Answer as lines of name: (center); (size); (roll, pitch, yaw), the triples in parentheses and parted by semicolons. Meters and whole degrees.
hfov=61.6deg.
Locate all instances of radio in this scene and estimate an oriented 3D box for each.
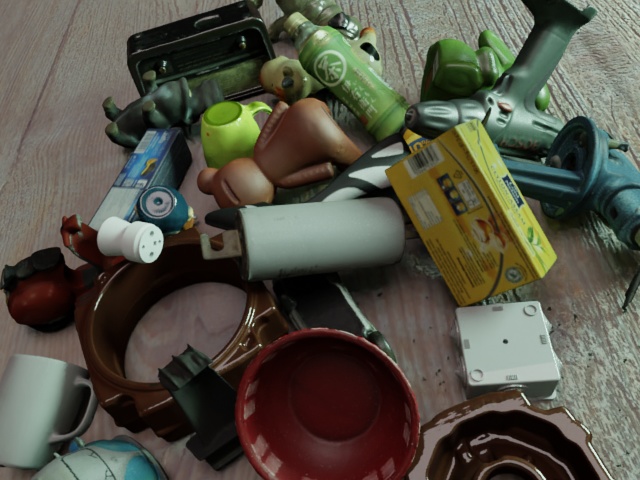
radio: (-0.187, -0.287, 0.869); (0.230, 0.131, 0.073); (-19, 49, -4)

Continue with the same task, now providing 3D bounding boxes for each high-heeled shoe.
high-heeled shoe: (-0.011, -0.068, 0.647); (0.249, 0.086, 0.145); (6, 86, 0)

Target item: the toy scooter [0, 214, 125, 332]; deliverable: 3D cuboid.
toy scooter: (-0.299, 0.033, 0.638); (0.184, 0.135, 0.075); (-24, 53, -6)

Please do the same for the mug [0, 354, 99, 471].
mug: (-0.286, 0.183, 0.558); (0.110, 0.080, 0.107); (6, 65, 9)

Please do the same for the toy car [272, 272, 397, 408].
toy car: (0.014, 0.093, 0.579); (0.073, 0.056, 0.202); (-32, 51, -6)

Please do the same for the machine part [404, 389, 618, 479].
machine part: (0.159, 0.217, 0.450); (0.179, 0.056, 0.179); (-7, 52, 9)

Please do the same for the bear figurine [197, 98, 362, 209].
bear figurine: (-0.053, -0.095, 0.719); (0.196, 0.132, 0.120); (-41, 82, 14)

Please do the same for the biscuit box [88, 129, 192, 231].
biscuit box: (-0.246, -0.069, 0.754); (0.059, 0.062, 0.203); (5, 53, 16)

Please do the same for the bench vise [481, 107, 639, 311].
bench vise: (0.274, -0.061, 0.593); (0.241, 0.128, 0.224); (12, 46, -1)

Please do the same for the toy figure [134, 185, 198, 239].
toy figure: (-0.191, -0.029, 0.670); (0.064, 0.154, 0.058); (33, 78, -1)

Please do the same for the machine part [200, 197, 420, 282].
machine part: (-0.001, -0.002, 0.565); (0.243, 0.079, 0.079); (-6, 49, -18)

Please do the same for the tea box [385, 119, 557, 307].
tea box: (0.156, -0.027, 0.559); (0.098, 0.169, 0.068); (-28, 0, 39)

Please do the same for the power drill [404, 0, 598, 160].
power drill: (0.226, -0.197, 0.639); (0.232, 0.207, 0.086); (12, 11, -28)

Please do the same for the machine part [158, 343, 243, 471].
machine part: (-0.099, 0.158, 0.498); (0.084, 0.138, 0.039); (-26, 32, -7)

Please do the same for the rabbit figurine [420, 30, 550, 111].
rabbit figurine: (0.234, -0.217, 0.763); (0.170, 0.121, 0.159); (10, 46, -3)

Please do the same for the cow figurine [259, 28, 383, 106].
cow figurine: (0.002, -0.261, 0.846); (0.195, 0.085, 0.127); (-7, 48, 2)

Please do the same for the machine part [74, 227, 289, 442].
machine part: (-0.152, 0.094, 0.591); (0.201, 0.087, 0.201); (-27, 51, -12)

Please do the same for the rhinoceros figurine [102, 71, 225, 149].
rhinoceros figurine: (-0.240, -0.194, 0.826); (0.190, 0.112, 0.073); (-22, 61, 10)

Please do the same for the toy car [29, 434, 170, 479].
toy car: (-0.225, 0.243, 0.478); (0.109, 0.102, 0.162); (33, 63, 32)

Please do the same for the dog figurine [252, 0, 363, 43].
dog figurine: (-0.012, -0.403, 0.907); (0.191, 0.172, 0.121); (29, 73, 37)
